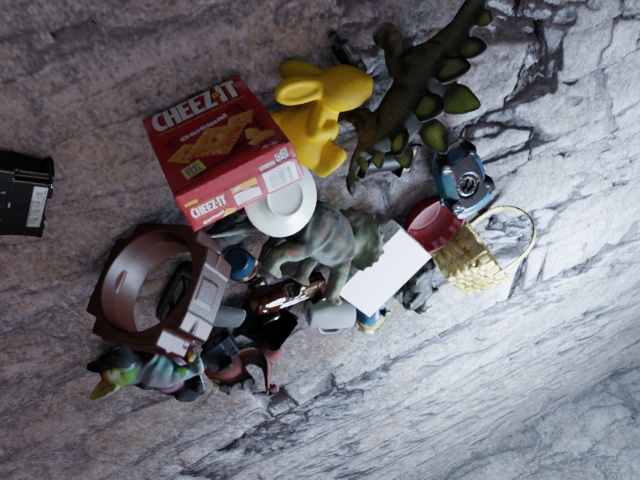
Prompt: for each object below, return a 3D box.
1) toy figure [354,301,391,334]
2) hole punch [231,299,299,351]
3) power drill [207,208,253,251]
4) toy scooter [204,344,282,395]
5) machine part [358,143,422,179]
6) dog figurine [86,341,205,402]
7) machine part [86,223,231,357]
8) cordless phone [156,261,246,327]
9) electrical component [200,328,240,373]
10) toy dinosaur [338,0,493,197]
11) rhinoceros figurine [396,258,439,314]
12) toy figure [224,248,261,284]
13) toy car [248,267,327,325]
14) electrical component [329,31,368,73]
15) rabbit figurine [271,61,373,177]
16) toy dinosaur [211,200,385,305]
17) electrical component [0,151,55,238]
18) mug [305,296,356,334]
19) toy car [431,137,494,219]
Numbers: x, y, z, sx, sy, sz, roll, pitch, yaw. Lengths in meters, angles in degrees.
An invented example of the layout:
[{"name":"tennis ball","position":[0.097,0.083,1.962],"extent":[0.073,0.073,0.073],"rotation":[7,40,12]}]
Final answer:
[{"name":"toy figure","position":[0.125,0.172,1.293],"extent":[0.089,0.082,0.180],"rotation":[-24,154,-13]},{"name":"hole punch","position":[-0.113,0.159,1.164],"extent":[0.116,0.092,0.142],"rotation":[31,116,-13]},{"name":"power drill","position":[-0.145,-0.081,0.900],"extent":[0.232,0.086,0.207],"rotation":[-32,136,-4]},{"name":"toy scooter","position":[-0.163,0.301,1.220],"extent":[0.184,0.135,0.075],"rotation":[-14,137,-20]},{"name":"machine part","position":[0.134,-0.151,1.046],"extent":[0.139,0.039,0.084],"rotation":[-15,144,-23]},{"name":"dog figurine","position":[-0.354,0.274,1.097],"extent":[0.219,0.109,0.191],"rotation":[-10,137,-19]},{"name":"machine part","position":[-0.256,0.079,0.867],"extent":[0.202,0.201,0.087],"rotation":[5,156,25]},{"name":"cordless phone","position":[-0.210,0.123,1.044],"extent":[0.184,0.089,0.146],"rotation":[13,121,-38]},{"name":"electrical component","position":[-0.212,0.238,1.135],"extent":[0.075,0.119,0.047],"rotation":[-35,101,-2]},{"name":"toy dinosaur","position":[0.162,-0.247,0.846],"extent":[0.105,0.199,0.471],"rotation":[2,130,-38]},{"name":"rhinoceros figurine","position":[0.248,0.117,1.361],"extent":[0.112,0.073,0.190],"rotation":[-27,138,-25]},{"name":"toy figure","position":[-0.148,0.052,1.023],"extent":[0.064,0.058,0.154],"rotation":[15,168,2]},{"name":"toy car","position":[-0.058,0.105,1.101],"extent":[0.202,0.089,0.053],"rotation":[-15,168,-41]},{"name":"electrical component","position":[0.047,-0.281,0.839],"extent":[0.021,0.063,0.094],"rotation":[-40,140,3]},{"name":"rabbit figurine","position":[0.001,-0.212,0.839],"extent":[0.162,0.122,0.173],"rotation":[34,130,-24]},{"name":"toy dinosaur","position":[-0.009,-0.007,0.983],"extent":[0.404,0.131,0.192],"rotation":[33,85,-55]},{"name":"electrical component","position":[-0.446,-0.066,0.738],"extent":[0.134,0.058,0.114],"rotation":[7,123,-37]},{"name":"mug","position":[0.018,0.175,1.263],"extent":[0.107,0.081,0.109],"rotation":[0,130,-19]},{"name":"toy car","position":[0.275,-0.131,1.101],"extent":[0.109,0.103,0.161],"rotation":[-35,115,-7]}]
